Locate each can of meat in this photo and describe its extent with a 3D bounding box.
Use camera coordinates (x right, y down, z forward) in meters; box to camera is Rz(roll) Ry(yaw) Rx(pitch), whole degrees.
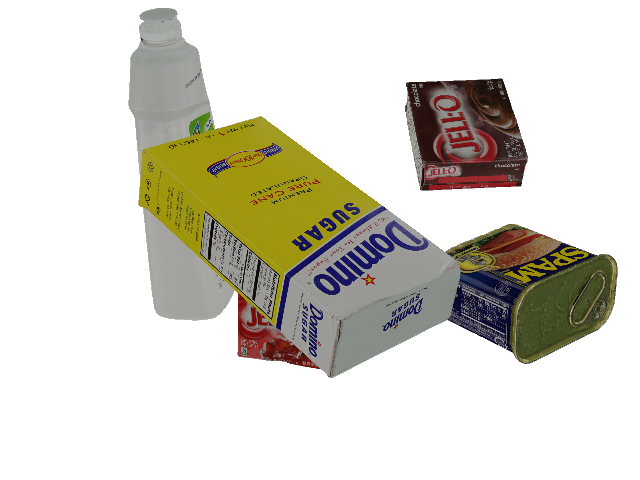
[{"bbox_3d":[0.137,0.032,0.732,0.101,0.057,0.084,-19,29,-34],"label":"can of meat"}]

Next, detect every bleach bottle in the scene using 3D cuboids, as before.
[{"bbox_3d":[-0.111,-0.063,0.854,0.068,0.251,0.102,2,31,8],"label":"bleach bottle"}]

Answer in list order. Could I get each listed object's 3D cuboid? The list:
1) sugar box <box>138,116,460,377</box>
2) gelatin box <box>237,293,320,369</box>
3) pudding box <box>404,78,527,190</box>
[{"bbox_3d":[-0.015,-0.005,0.598,0.093,0.048,0.176,-22,44,-37],"label":"sugar box"},{"bbox_3d":[-0.034,0.077,0.999,0.089,0.073,0.030,7,17,18],"label":"gelatin box"},{"bbox_3d":[0.125,-0.094,0.937,0.090,0.039,0.113,-2,44,-4],"label":"pudding box"}]
